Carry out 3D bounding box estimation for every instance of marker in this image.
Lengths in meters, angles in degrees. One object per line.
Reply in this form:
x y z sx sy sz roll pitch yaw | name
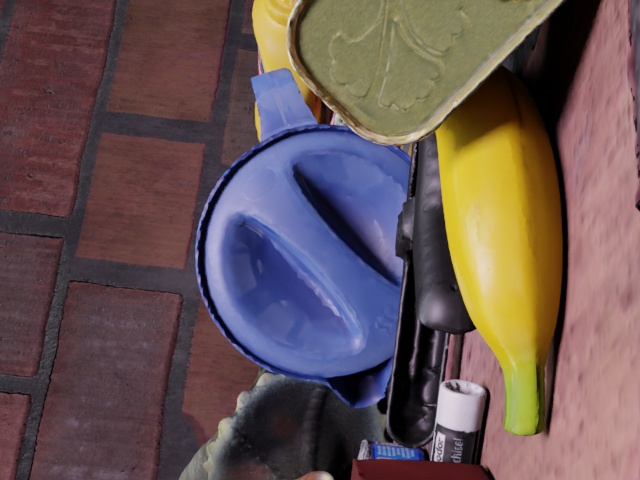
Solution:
0.050 0.117 0.437 0.020 0.020 0.121 -89 5 -77 | marker

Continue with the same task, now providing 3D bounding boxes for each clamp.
0.052 0.008 0.496 0.120 0.039 0.171 106 176 -47 | clamp

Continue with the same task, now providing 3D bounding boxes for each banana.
0.058 -0.024 0.382 0.197 0.037 0.070 -86 3 -53 | banana

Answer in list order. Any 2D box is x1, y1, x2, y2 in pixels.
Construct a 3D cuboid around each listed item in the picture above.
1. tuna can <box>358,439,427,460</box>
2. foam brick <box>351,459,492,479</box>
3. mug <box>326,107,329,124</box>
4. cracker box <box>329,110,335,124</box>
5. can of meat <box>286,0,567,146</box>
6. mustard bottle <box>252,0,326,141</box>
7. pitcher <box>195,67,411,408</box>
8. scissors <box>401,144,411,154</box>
0.036 0.152 0.574 0.086 0.033 0.086 -176 93 -89 | tuna can
0.035 0.124 0.387 0.053 0.051 0.078 -114 30 -86 | foam brick
0.018 -0.100 0.947 0.093 0.117 0.081 20 112 54 | mug
0.048 -0.180 0.779 0.214 0.072 0.164 97 179 -56 | cracker box
0.040 -0.085 0.352 0.102 0.057 0.084 -45 7 13 | can of meat
-0.020 -0.137 0.786 0.192 0.058 0.096 97 177 -67 | mustard bottle
-0.004 0.001 0.658 0.149 0.145 0.243 -63 1 -3 | pitcher
0.058 -0.005 0.746 0.096 0.016 0.202 -88 5 -71 | scissors
